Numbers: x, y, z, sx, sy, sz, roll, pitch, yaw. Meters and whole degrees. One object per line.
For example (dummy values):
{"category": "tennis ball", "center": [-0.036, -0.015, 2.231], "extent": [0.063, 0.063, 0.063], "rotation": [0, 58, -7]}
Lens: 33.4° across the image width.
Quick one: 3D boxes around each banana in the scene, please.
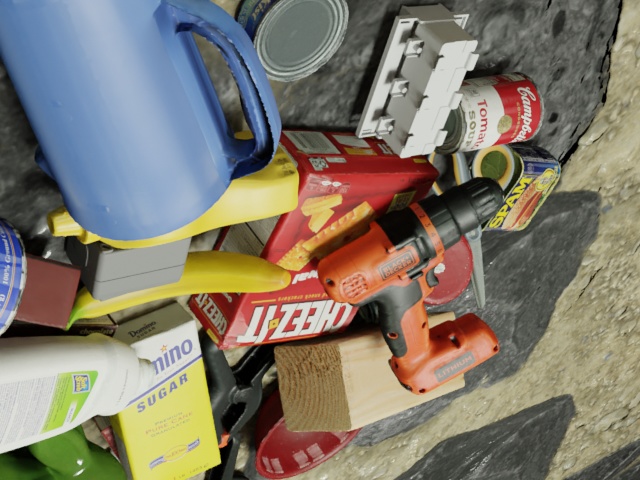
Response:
{"category": "banana", "center": [-0.126, 0.040, 0.918], "extent": [0.197, 0.070, 0.037], "rotation": [-13, 132, -7]}

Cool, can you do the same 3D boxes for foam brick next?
{"category": "foam brick", "center": [-0.235, 0.036, 0.827], "extent": [0.078, 0.053, 0.051], "rotation": [19, 78, -51]}

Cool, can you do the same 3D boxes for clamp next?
{"category": "clamp", "center": [-0.140, 0.308, 1.255], "extent": [0.164, 0.036, 0.210], "rotation": [-33, 146, -9]}
{"category": "clamp", "center": [-0.081, 0.146, 1.128], "extent": [0.120, 0.039, 0.172], "rotation": [-12, 136, -29]}

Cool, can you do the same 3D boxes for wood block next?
{"category": "wood block", "center": [0.057, 0.138, 1.142], "extent": [0.091, 0.090, 0.205], "rotation": [-9, 180, 40]}

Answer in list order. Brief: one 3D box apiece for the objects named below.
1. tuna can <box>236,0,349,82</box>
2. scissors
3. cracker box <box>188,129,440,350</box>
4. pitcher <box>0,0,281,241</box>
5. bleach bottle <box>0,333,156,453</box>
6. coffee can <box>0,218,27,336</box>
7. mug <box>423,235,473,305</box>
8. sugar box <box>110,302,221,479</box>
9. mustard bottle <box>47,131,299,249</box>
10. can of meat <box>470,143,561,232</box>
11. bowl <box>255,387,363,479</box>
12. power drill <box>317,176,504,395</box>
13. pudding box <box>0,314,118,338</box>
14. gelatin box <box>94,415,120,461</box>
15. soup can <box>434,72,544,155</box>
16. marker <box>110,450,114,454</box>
{"category": "tuna can", "center": [-0.022, -0.168, 0.827], "extent": [0.086, 0.034, 0.086], "rotation": [-25, 143, -20]}
{"category": "scissors", "center": [0.172, -0.022, 1.097], "extent": [0.096, 0.016, 0.201], "rotation": [-22, 117, 13]}
{"category": "cracker box", "center": [-0.007, 0.001, 1.000], "extent": [0.163, 0.072, 0.214], "rotation": [-3, 132, -41]}
{"category": "pitcher", "center": [-0.132, -0.122, 0.688], "extent": [0.149, 0.145, 0.243], "rotation": [-32, 142, -15]}
{"category": "bleach bottle", "center": [-0.238, 0.126, 0.855], "extent": [0.250, 0.068, 0.103], "rotation": [0, 120, -50]}
{"category": "coffee can", "center": [-0.288, 0.017, 0.727], "extent": [0.103, 0.103, 0.140], "rotation": [-49, 145, 14]}
{"category": "mug", "center": [0.097, 0.011, 1.078], "extent": [0.093, 0.082, 0.117], "rotation": [-29, 104, -17]}
{"category": "sugar box", "center": [-0.154, 0.155, 1.019], "extent": [0.093, 0.048, 0.176], "rotation": [-22, 126, -24]}
{"category": "mustard bottle", "center": [-0.118, -0.035, 0.831], "extent": [0.191, 0.096, 0.058], "rotation": [-16, 127, -29]}
{"category": "can of meat", "center": [0.200, -0.056, 1.142], "extent": [0.083, 0.057, 0.102], "rotation": [0, 131, -46]}
{"category": "bowl", "center": [-0.017, 0.203, 1.234], "extent": [0.162, 0.055, 0.162], "rotation": [-25, 143, -20]}
{"category": "power drill", "center": [0.106, 0.045, 0.997], "extent": [0.184, 0.057, 0.187], "rotation": [-28, 126, -2]}
{"category": "pudding box", "center": [-0.243, 0.096, 0.917], "extent": [0.113, 0.039, 0.090], "rotation": [2, 128, -45]}
{"category": "gelatin box", "center": [-0.171, 0.187, 1.076], "extent": [0.089, 0.030, 0.073], "rotation": [-31, 126, -11]}
{"category": "soup can", "center": [0.152, -0.121, 1.014], "extent": [0.102, 0.069, 0.069], "rotation": [-13, 138, -32]}
{"category": "marker", "center": [-0.188, 0.207, 1.112], "extent": [0.121, 0.020, 0.020], "rotation": [-34, 145, -8]}
